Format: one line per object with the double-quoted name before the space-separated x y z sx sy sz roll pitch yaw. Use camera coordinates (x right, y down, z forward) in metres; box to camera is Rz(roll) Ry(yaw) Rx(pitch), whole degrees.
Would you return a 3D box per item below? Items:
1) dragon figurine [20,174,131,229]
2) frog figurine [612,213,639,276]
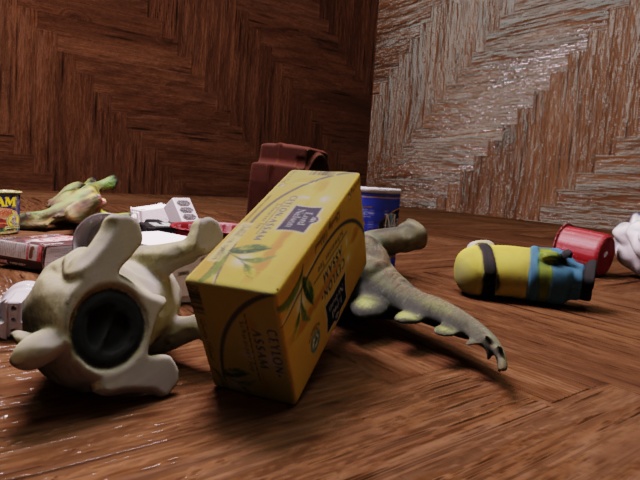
"dragon figurine" -0.600 -0.073 1.173 0.409 0.121 0.245 -2 10 33
"frog figurine" 0.602 0.022 0.939 0.120 0.138 0.161 -47 -14 34
